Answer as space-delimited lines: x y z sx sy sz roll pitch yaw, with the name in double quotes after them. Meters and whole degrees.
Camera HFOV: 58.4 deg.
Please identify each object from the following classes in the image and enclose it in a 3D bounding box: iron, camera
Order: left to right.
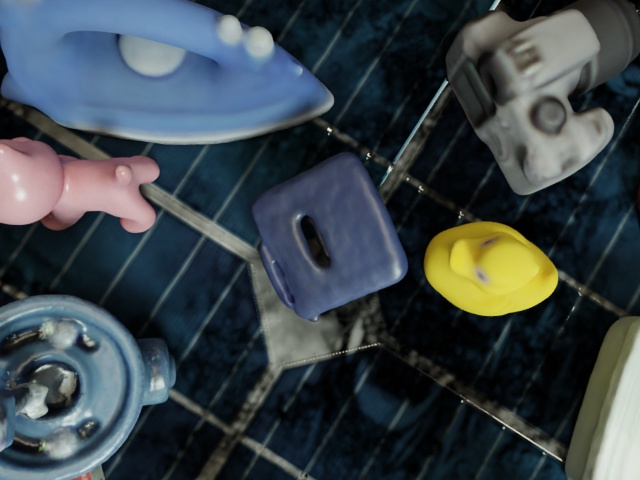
-0.113 -0.143 0.419 0.258 0.141 0.119 7 85 -2 "iron"
0.192 -0.129 0.453 0.137 0.100 0.143 -28 87 -5 "camera"

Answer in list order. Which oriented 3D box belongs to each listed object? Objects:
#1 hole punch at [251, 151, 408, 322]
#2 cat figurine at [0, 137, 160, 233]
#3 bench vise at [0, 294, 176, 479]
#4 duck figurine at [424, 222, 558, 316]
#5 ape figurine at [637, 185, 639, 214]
0.004 0.002 0.437 0.101 0.091 0.109 -24 86 -4 "hole punch"
-0.193 -0.043 0.418 0.128 0.117 0.067 -2 85 -3 "cat figurine"
-0.210 0.108 0.353 0.207 0.219 0.121 -20 86 -4 "bench vise"
0.139 0.021 0.444 0.104 0.086 0.077 13 84 -1 "duck figurine"
0.305 -0.037 0.455 0.078 0.092 0.076 8 84 -2 "ape figurine"
